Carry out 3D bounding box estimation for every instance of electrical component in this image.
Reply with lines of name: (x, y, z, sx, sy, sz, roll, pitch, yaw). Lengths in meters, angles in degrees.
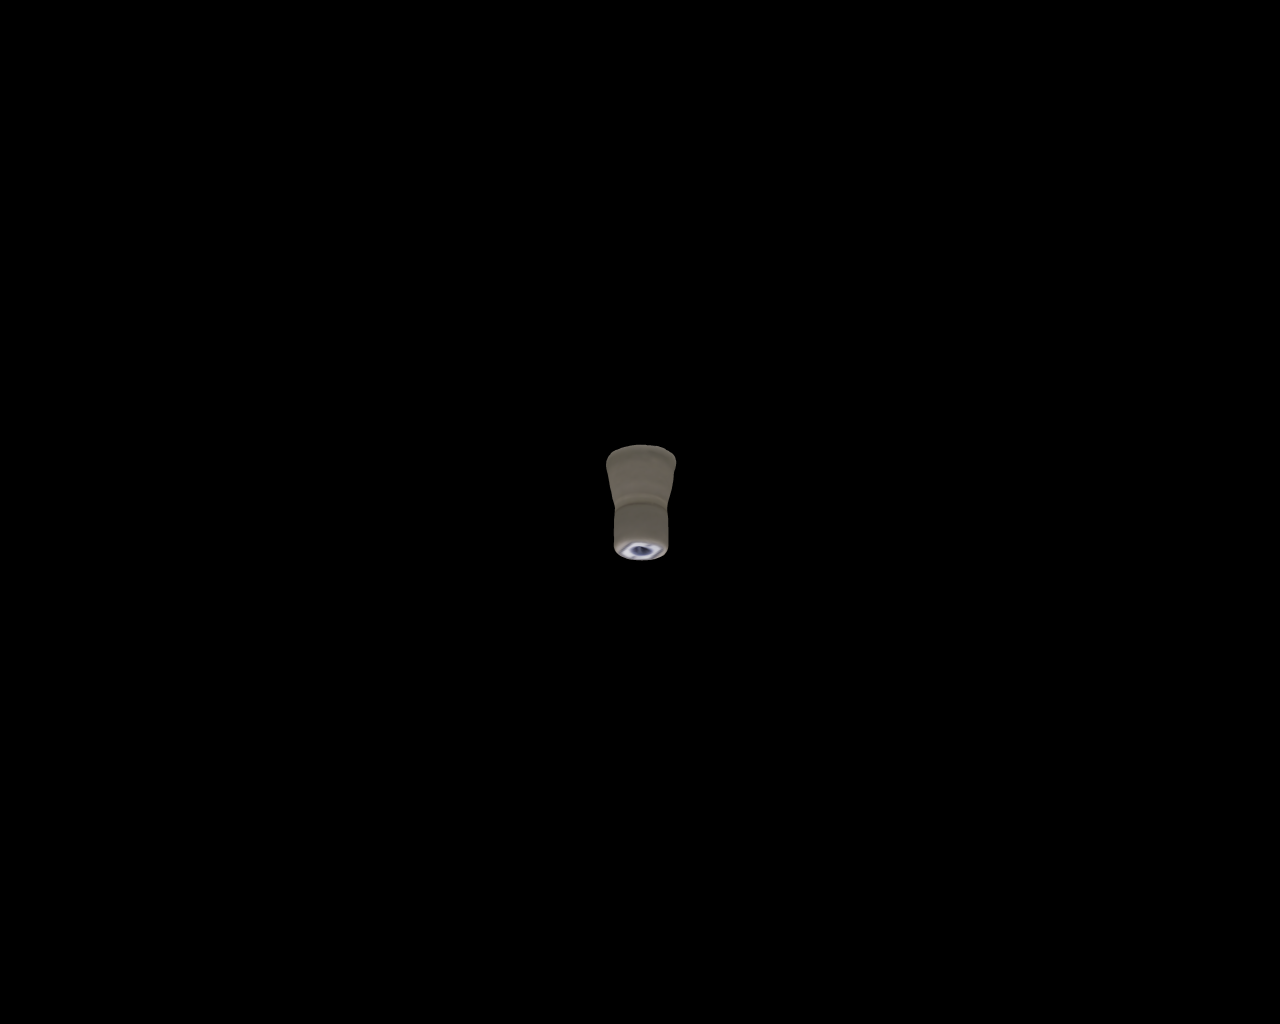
electrical component: (0.001, -0.003, 0.650, 0.044, 0.065, 0.044, 0, -27, 0)
